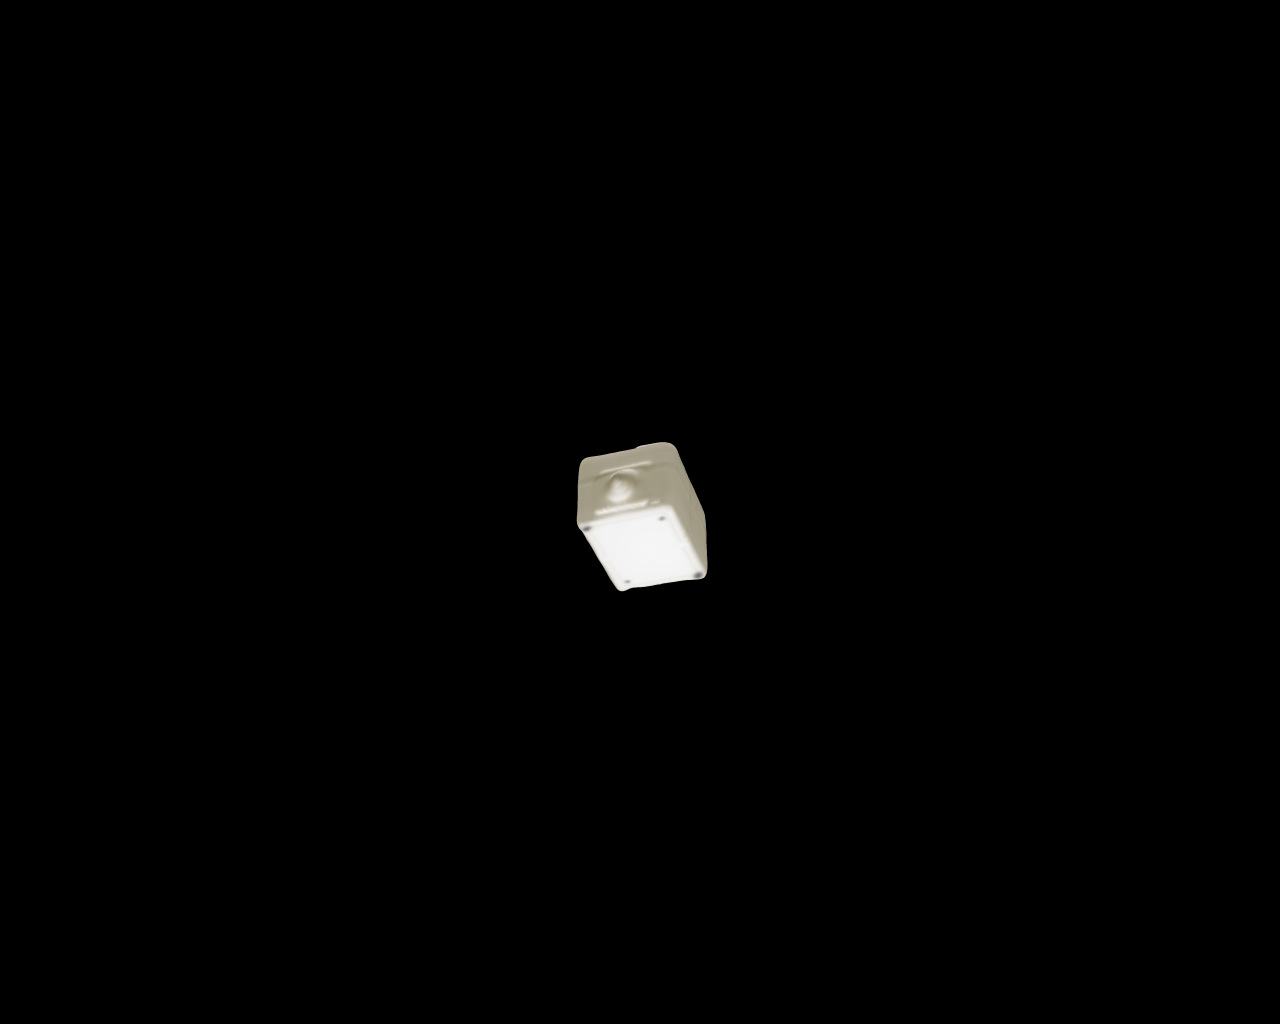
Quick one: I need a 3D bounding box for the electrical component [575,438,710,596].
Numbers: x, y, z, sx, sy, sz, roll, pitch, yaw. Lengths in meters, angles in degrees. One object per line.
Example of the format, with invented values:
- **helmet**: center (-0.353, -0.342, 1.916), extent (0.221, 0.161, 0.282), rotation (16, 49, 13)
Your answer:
- **electrical component**: center (0.001, -0.003, 0.650), extent (0.062, 0.061, 0.096), rotation (-11, -39, 14)
